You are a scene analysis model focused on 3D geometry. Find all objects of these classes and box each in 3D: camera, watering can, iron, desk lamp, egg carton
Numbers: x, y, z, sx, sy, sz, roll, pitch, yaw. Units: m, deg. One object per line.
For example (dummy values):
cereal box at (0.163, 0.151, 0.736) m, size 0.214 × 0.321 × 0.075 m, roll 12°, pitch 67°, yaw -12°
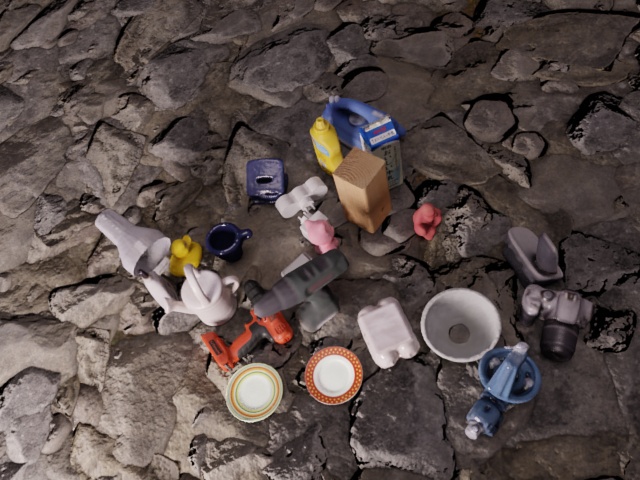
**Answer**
camera at (0.489, 0.173, 1.198) m, size 0.143 × 0.101 × 0.137 m, roll 14°, pitch 66°, yaw 18°
watering can at (-0.275, 0.126, 1.327) m, size 0.173 × 0.194 × 0.100 m, roll -44°, pitch 62°, yaw -13°
iron at (0.096, -0.326, 1.526) m, size 0.257 × 0.142 × 0.119 m, roll 29°, pitch 71°, yaw 24°
desk lamp at (-0.450, 0.018, 1.410) m, size 0.202 × 0.214 × 0.118 m, roll 32°, pitch 73°, yaw 25°
egg carton at (0.149, 0.205, 1.269) m, size 0.107 × 0.069 × 0.150 m, roll -24°, pitch 60°, yaw -2°

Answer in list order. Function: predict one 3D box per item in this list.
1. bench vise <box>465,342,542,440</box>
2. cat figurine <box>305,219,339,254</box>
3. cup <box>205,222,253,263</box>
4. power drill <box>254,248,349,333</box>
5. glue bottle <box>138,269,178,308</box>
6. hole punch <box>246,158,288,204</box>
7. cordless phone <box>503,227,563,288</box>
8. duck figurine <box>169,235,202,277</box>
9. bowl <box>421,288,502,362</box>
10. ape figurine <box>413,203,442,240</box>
bench vise at (0.356, 0.287, 1.095) m, size 0.121 × 0.220 × 0.207 m, roll 14°, pitch 66°, yaw 19°
cat figurine at (0.013, 0.005, 1.378) m, size 0.067 × 0.118 × 0.127 m, roll -25°, pitch 60°, yaw -2°
cup at (-0.217, 0.011, 1.435) m, size 0.117 × 0.095 × 0.091 m, roll -18°, pitch 60°, yaw 2°
power drill at (-0.028, 0.124, 1.269) m, size 0.230 × 0.209 × 0.075 m, roll -40°, pitch 61°, yaw -11°
glue bottle at (-0.392, 0.109, 1.372) m, size 0.037 × 0.173 × 0.078 m, roll -27°, pitch 60°, yaw -4°
hole punch at (-0.138, -0.155, 1.511) m, size 0.108 × 0.091 × 0.101 m, roll -3°, pitch 61°, yaw 10°
cordless phone at (0.468, 0.013, 1.241) m, size 0.094 × 0.185 × 0.147 m, roll -27°, pitch 60°, yaw -3°
duck figurine at (-0.352, 0.036, 1.454) m, size 0.077 × 0.086 × 0.105 m, roll 22°, pitch 68°, yaw 22°
bowl at (0.304, 0.192, 1.241) m, size 0.167 × 0.075 × 0.167 m, roll -5°, pitch 61°, yaw 9°
ape figurine at (0.257, -0.055, 1.375) m, size 0.078 × 0.092 × 0.076 m, roll -27°, pitch 60°, yaw -3°
